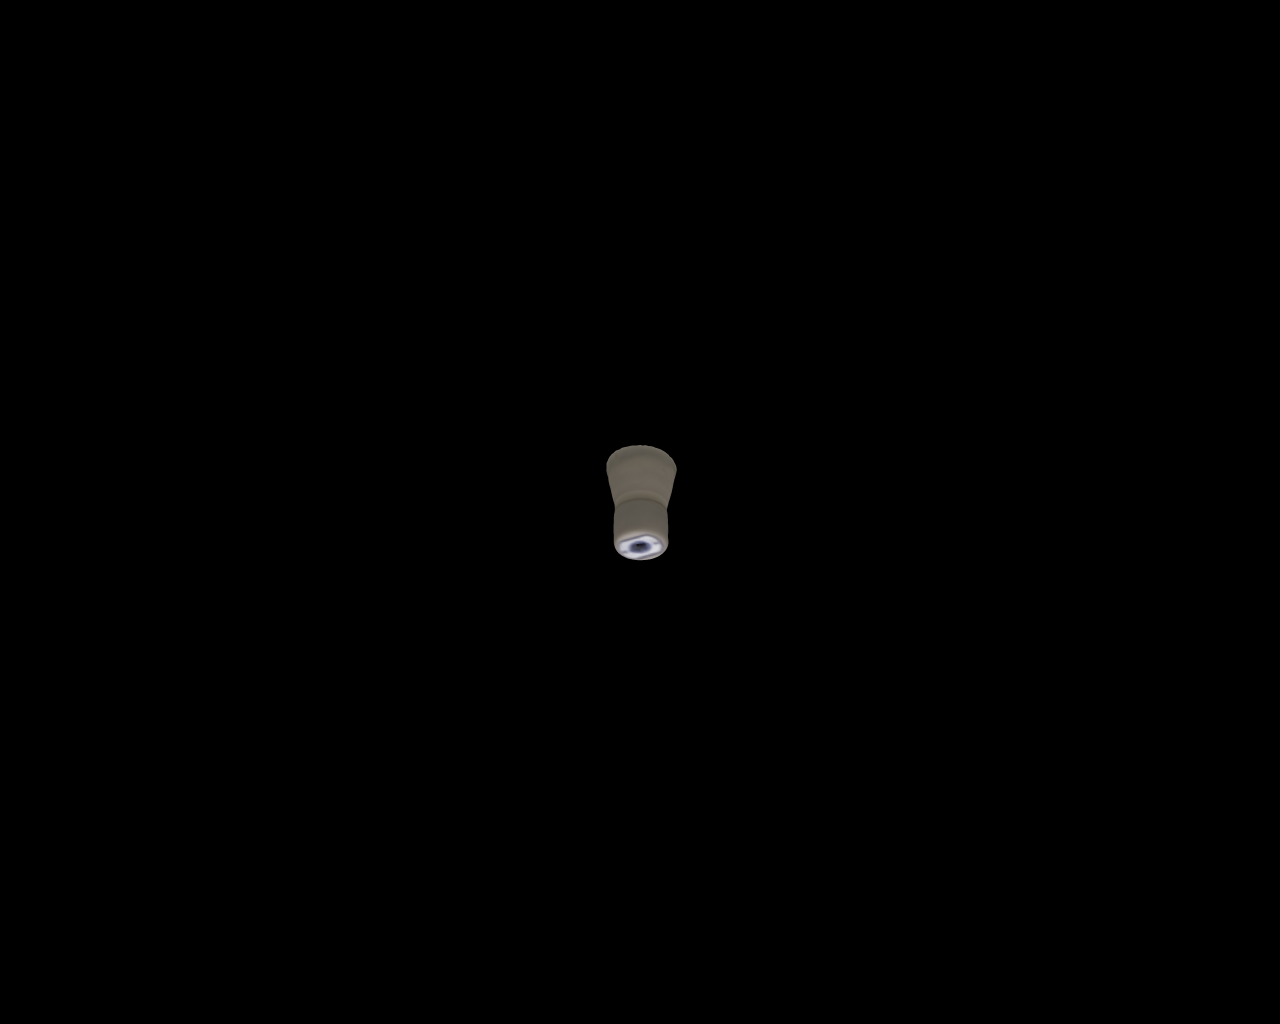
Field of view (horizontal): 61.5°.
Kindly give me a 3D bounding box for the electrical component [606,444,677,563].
[{"bbox_3d":[0.001,-0.003,0.650,0.044,0.065,0.044,0,-37,0],"label":"electrical component"}]
